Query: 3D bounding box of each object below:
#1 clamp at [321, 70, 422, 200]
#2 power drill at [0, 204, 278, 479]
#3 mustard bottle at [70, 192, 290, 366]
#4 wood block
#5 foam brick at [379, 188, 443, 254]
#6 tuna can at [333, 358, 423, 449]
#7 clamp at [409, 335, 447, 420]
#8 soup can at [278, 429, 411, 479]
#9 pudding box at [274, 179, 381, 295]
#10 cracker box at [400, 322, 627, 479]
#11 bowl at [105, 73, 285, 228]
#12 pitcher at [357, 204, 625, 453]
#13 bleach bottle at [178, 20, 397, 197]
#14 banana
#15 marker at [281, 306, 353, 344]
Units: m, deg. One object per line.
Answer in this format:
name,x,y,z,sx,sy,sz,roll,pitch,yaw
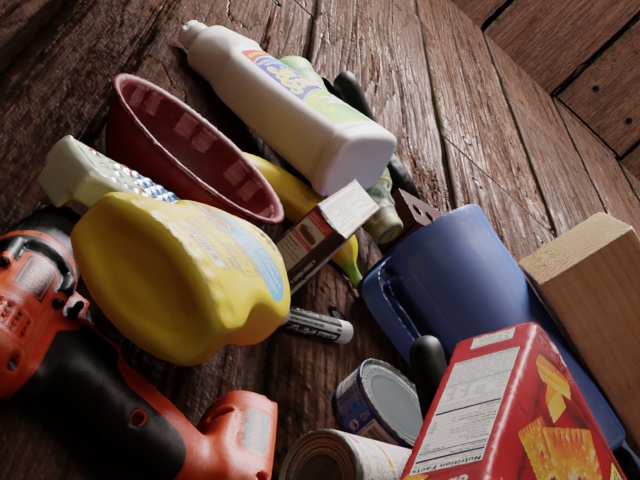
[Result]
clamp,0.060,-0.098,1.163,0.210,0.036,0.164,56,-4,-4
power drill,-0.110,0.068,0.585,0.187,0.057,0.184,39,19,-14
mustard bottle,-0.064,0.019,0.617,0.096,0.058,0.191,46,11,10
wood block,0.268,0.090,0.923,0.206,0.090,0.091,57,4,-10
foam brick,0.098,-0.008,1.114,0.078,0.051,0.053,25,30,-43
tuna can,0.050,0.133,0.796,0.086,0.034,0.086,38,22,-19
clamp,0.105,0.164,0.763,0.120,0.039,0.171,26,55,-38
soup can,0.031,0.159,0.666,0.102,0.069,0.068,23,31,-44
pudding box,-0.006,0.001,0.850,0.039,0.090,0.113,47,21,0
cracker box,0.126,0.175,0.656,0.164,0.072,0.213,59,31,-15
bowl,-0.104,-0.050,0.790,0.162,0.055,0.162,39,14,-12
pitcher,0.142,0.101,0.912,0.243,0.149,0.145,56,-12,17
bleach bottle,-0.049,-0.137,1.013,0.251,0.068,0.102,39,26,25
banana,-0.029,-0.033,0.940,0.197,0.037,0.069,35,21,-26
marker,-0.018,0.061,0.819,0.120,0.020,0.020,20,33,-48
